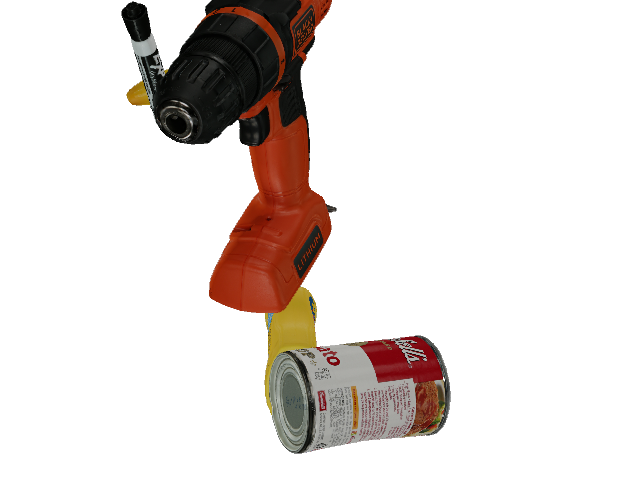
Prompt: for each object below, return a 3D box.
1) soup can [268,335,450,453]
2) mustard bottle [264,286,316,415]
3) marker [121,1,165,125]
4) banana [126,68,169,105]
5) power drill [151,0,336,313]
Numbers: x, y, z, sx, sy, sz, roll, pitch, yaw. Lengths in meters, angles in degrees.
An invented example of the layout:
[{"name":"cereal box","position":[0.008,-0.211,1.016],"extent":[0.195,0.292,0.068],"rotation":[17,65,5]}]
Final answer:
[{"name":"soup can","position":[0.024,0.101,0.705],"extent":[0.102,0.068,0.069],"rotation":[-4,1,-25]},{"name":"mustard bottle","position":[-0.031,0.103,1.136],"extent":[0.058,0.096,0.191],"rotation":[0,27,-3]},{"name":"marker","position":[-0.129,-0.133,0.812],"extent":[0.020,0.020,0.121],"rotation":[0,-36,7]},{"name":"banana","position":[-0.108,-0.163,1.136],"extent":[0.198,0.037,0.069],"rotation":[9,46,18]},{"name":"power drill","position":[-0.037,-0.052,0.618],"extent":[0.057,0.188,0.184],"rotation":[13,38,17]}]
